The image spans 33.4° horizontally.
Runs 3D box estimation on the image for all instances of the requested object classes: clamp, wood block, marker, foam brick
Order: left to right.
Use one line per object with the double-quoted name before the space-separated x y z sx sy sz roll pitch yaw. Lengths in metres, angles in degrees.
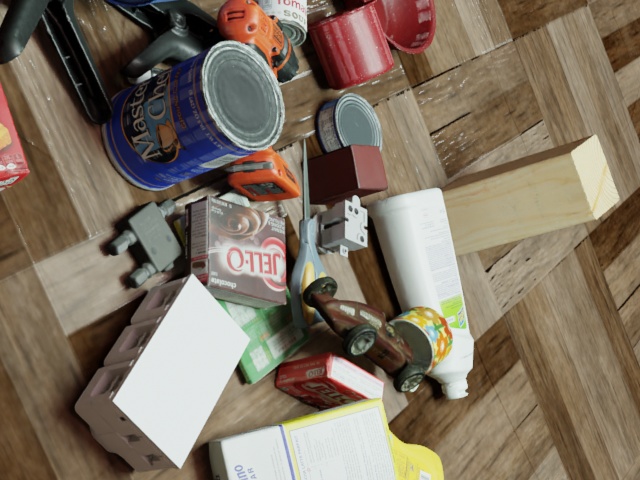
"clamp" -0.244 -0.214 0.923 0.164 0.036 0.210 22 52 -73
"clamp" -0.151 -0.199 1.050 0.171 0.039 0.120 7 63 -47
"marker" -0.141 -0.160 1.071 0.120 0.020 0.020 -1 77 -50
"foam brick" 0.027 -0.072 1.192 0.052 0.078 0.051 -1 79 -49
"wood block" 0.257 -0.053 1.355 0.090 0.207 0.090 -30 100 -51

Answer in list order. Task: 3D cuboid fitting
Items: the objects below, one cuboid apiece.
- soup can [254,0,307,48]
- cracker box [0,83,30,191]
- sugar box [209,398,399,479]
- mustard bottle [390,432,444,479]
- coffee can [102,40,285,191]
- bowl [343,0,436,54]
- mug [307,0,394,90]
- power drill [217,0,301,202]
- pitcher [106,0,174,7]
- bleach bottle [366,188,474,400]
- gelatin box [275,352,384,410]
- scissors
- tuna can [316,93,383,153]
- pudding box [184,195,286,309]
"soup can" -0.048 -0.271 1.183 0.068 0.069 0.102 19 63 -45
"cracker box" -0.328 -0.127 0.797 0.163 0.072 0.214 -19 91 -52
"sugar box" -0.014 0.216 1.020 0.176 0.048 0.093 -10 84 -26
"mustard bottle" 0.053 0.241 1.124 0.191 0.058 0.096 35 59 -37
"coffee can" -0.118 -0.112 0.984 0.102 0.141 0.103 20 62 -44
"bowl" 0.078 -0.305 1.354 0.161 0.055 0.162 21 62 -44
"mug" 0.036 -0.230 1.264 0.117 0.093 0.081 -99 167 -76
"power drill" -0.057 -0.138 1.104 0.184 0.057 0.187 28 56 -72
"pitcher" -0.132 -0.302 1.038 0.242 0.145 0.149 -29 97 -63
"bleach bottle" 0.130 0.068 1.277 0.102 0.068 0.251 -13 89 -50
"gelatin box" 0.011 0.149 1.096 0.089 0.073 0.030 33 54 -39
"scissors" -0.008 0.001 1.146 0.096 0.016 0.201 45 45 -60
"tuna can" 0.034 -0.127 1.255 0.086 0.034 0.086 21 61 -44
"pudding box" -0.081 0.014 1.038 0.113 0.039 0.090 16 65 -46
